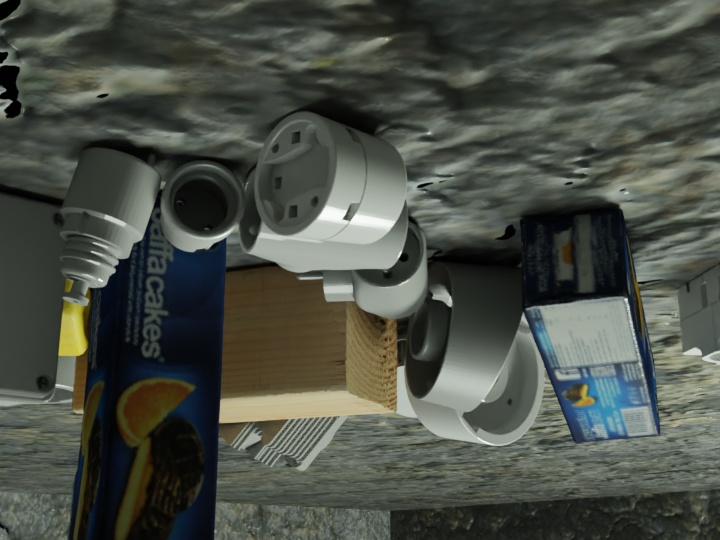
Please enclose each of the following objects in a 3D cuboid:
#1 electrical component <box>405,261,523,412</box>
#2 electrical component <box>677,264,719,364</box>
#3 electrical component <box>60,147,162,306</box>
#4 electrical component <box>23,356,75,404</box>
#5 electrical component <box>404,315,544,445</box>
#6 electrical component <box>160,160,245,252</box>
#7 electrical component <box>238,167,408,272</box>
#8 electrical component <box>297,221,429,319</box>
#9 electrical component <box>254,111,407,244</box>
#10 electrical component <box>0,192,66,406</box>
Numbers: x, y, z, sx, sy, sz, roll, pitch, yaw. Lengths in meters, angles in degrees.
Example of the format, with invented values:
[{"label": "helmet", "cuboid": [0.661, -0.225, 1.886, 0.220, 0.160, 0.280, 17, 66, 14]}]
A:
[{"label": "electrical component", "cuboid": [0.068, 0.042, 0.697, 0.064, 0.099, 0.099, 10, 162, -14]}, {"label": "electrical component", "cuboid": [0.257, 0.031, 0.728, 0.050, 0.055, 0.089, 2, 164, -8]}, {"label": "electrical component", "cuboid": [-0.123, -0.021, 0.511, 0.040, 0.078, 0.040, 14, 164, 4]}, {"label": "electrical component", "cuboid": [-0.265, 0.066, 0.837, 0.108, 0.060, 0.108, 0, 164, 0]}, {"label": "electrical component", "cuboid": [0.080, 0.076, 0.800, 0.108, 0.108, 0.060, 14, 165, -40]}, {"label": "electrical component", "cuboid": [-0.081, -0.030, 0.541, 0.040, 0.040, 0.046, 4, 168, -15]}, {"label": "electrical component", "cuboid": [-0.026, -0.021, 0.563, 0.077, 0.043, 0.079, 6, 163, -22]}, {"label": "electrical component", "cuboid": [0.000, 0.000, 0.639, 0.079, 0.043, 0.077, -2, 164, 5]}, {"label": "electrical component", "cuboid": [-0.012, -0.039, 0.484, 0.047, 0.055, 0.055, 10, 162, -43]}, {"label": "electrical component", "cuboid": [-0.214, 0.012, 0.561, 0.109, 0.108, 0.056, 14, 162, -40]}]
